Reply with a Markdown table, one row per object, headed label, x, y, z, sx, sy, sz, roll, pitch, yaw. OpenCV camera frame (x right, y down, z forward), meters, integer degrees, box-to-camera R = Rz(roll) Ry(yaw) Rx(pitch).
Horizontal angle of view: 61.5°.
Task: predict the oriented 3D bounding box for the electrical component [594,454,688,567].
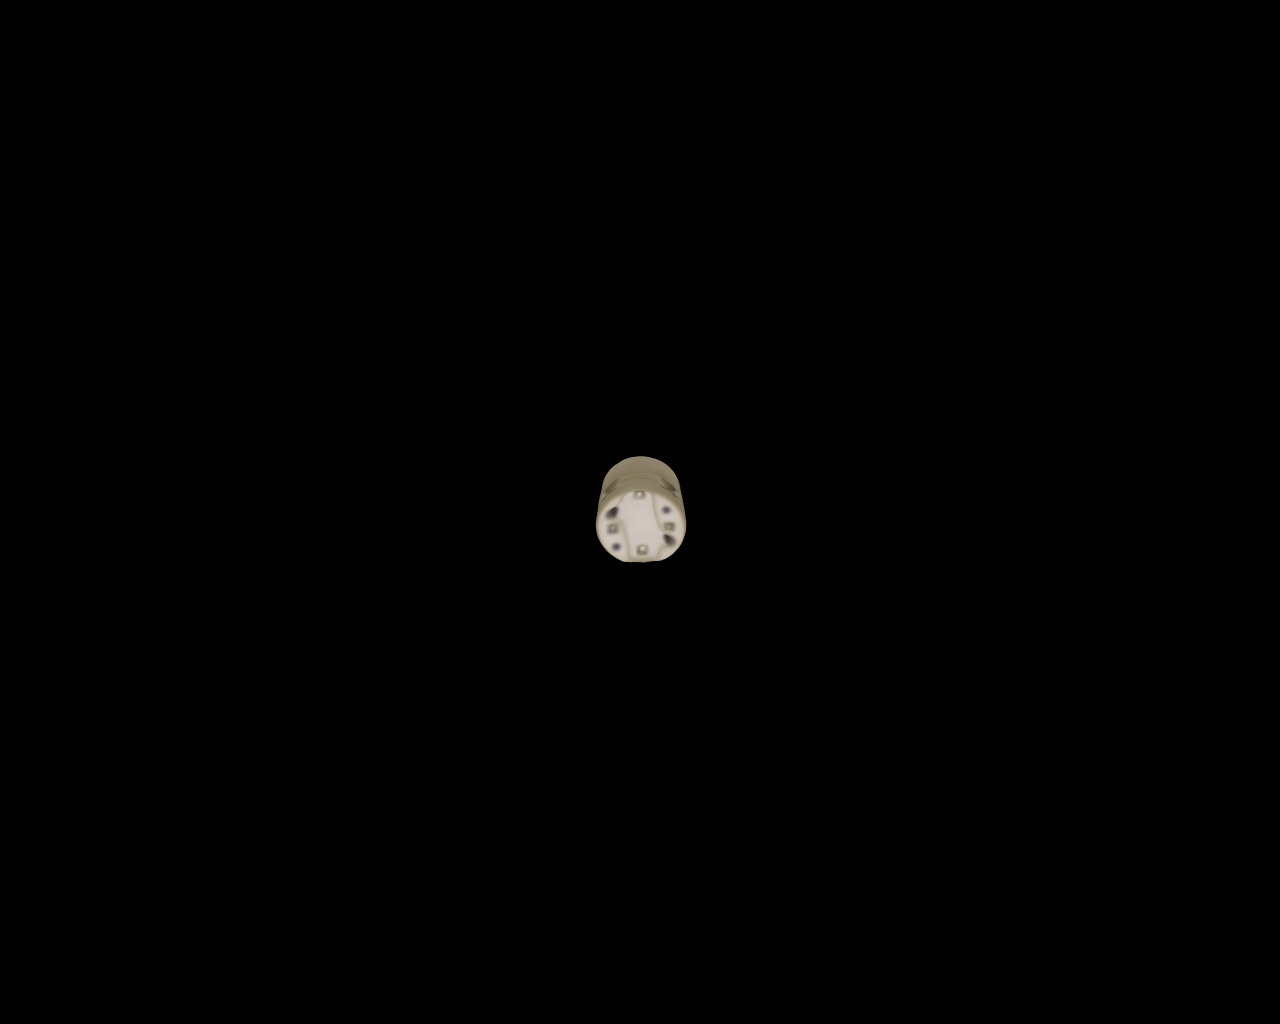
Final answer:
| label | x | y | z | sx | sy | sz | roll | pitch | yaw |
| --- | --- | --- | --- | --- | --- | --- | --- | --- | --- |
| electrical component | 0.001 | -0.003 | 0.650 | 0.055 | 0.055 | 0.047 | 0 | 33 | 0 |
